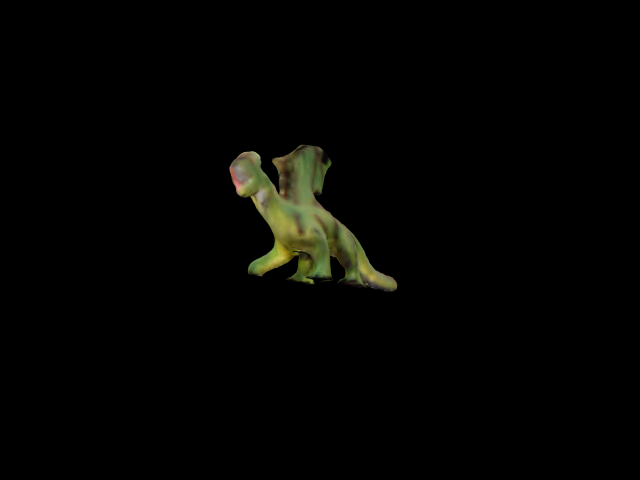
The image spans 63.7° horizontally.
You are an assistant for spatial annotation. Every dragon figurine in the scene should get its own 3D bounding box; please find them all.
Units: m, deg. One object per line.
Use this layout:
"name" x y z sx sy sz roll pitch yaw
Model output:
"dragon figurine" 0.003 -0.043 0.850 0.121 0.245 0.408 -10 -15 39
